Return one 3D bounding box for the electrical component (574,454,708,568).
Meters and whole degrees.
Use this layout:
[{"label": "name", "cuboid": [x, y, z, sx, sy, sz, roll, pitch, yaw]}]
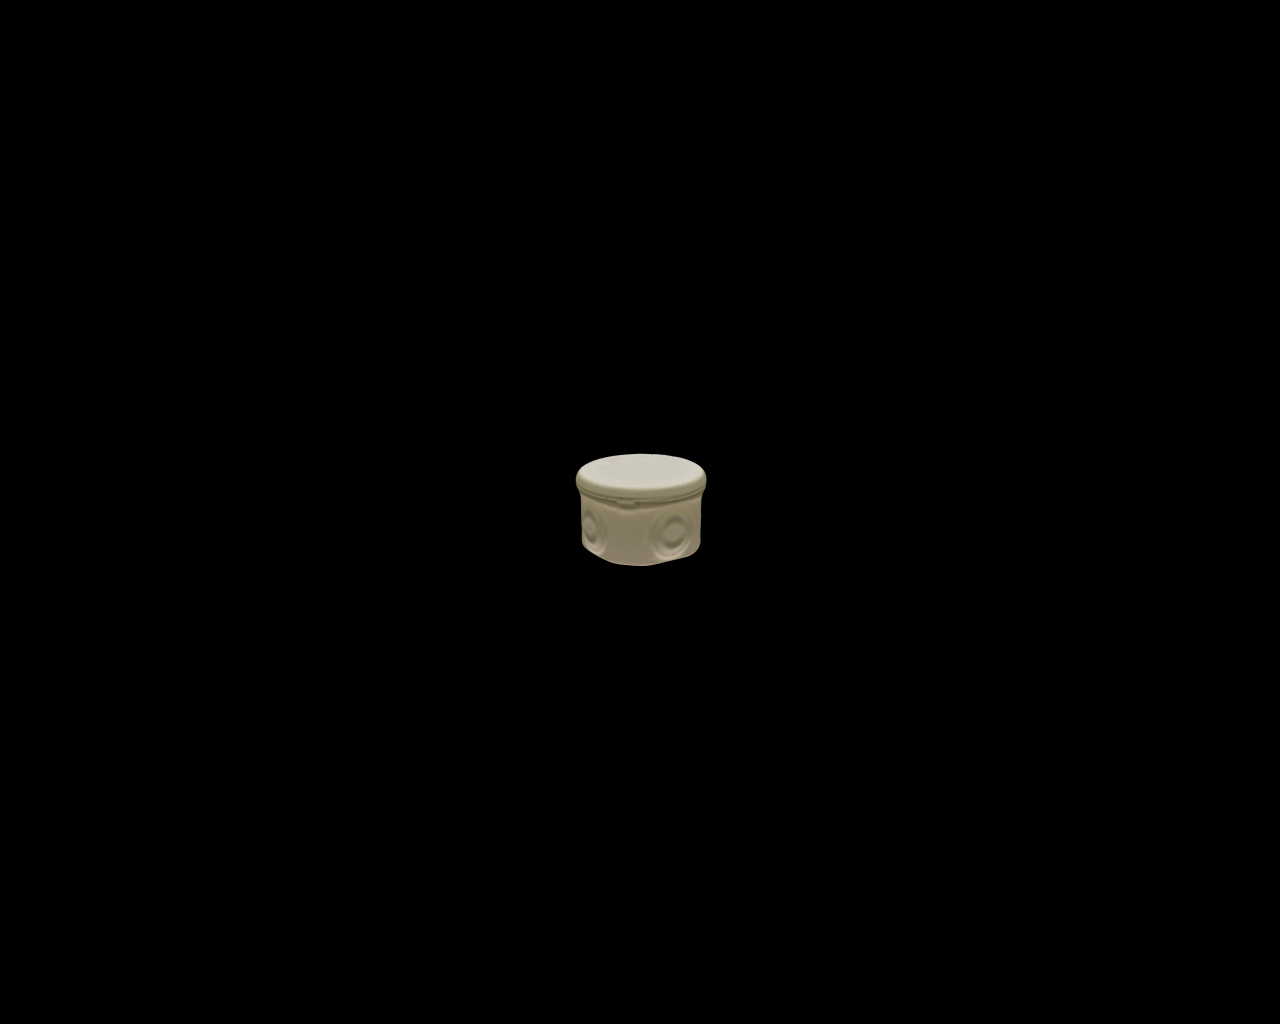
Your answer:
[{"label": "electrical component", "cuboid": [0.001, -0.003, 0.650, 0.080, 0.051, 0.080, 0, 18, 0]}]
